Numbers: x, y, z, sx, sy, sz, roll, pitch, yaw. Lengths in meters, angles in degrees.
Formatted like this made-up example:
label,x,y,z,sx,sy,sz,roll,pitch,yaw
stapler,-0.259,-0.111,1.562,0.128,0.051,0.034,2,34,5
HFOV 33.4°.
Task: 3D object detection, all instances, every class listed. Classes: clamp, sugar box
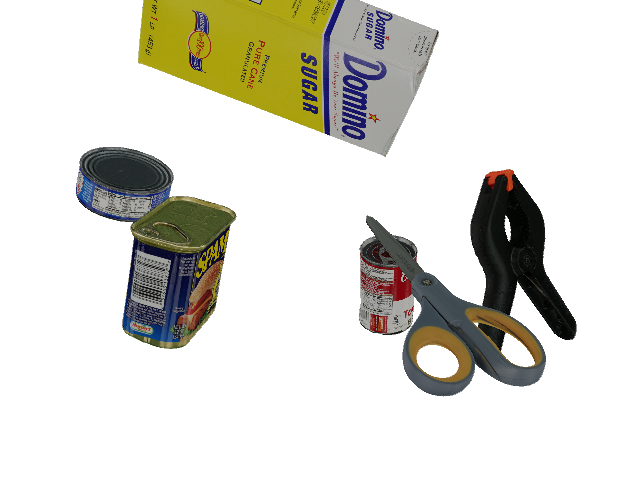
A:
label,x,y,z,sx,sy,sz,roll,pitch,yaw
clamp,0.165,0.027,0.941,0.120,0.171,0.039,-24,8,-40
sugar box,-0.024,-0.121,0.672,0.176,0.048,0.093,22,-31,1

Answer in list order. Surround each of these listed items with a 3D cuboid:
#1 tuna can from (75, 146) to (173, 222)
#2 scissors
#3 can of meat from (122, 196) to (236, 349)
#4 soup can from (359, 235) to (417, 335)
label,x,y,z,sx,sy,sz,roll,pitch,yaw
tuna can,-0.180,-0.051,0.978,0.086,0.034,0.086,13,28,-7
scissors,0.061,0.042,0.712,0.096,0.016,0.202,-23,40,-31
can of meat,-0.107,0.023,0.802,0.057,0.084,0.102,15,21,9
soup can,0.079,0.054,1.278,0.068,0.102,0.068,0,31,0
